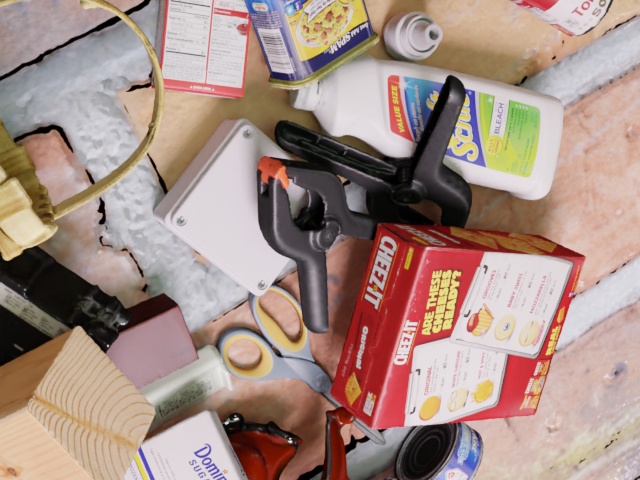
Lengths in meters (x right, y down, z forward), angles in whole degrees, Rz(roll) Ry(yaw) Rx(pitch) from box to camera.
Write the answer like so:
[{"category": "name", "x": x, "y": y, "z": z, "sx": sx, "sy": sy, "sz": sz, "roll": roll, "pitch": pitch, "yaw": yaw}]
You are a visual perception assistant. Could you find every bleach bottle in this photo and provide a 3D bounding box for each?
[{"category": "bleach bottle", "x": 0.092, "y": -0.103, "z": 0.950, "sx": 0.250, "sy": 0.068, "sz": 0.102, "roll": 8, "pitch": 95, "yaw": -22}]

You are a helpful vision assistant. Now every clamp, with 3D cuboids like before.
[{"category": "clamp", "x": 0.082, "y": -0.056, "z": 0.917, "sx": 0.209, "sy": 0.165, "sz": 0.036, "roll": 46, "pitch": 39, "yaw": -41}, {"category": "clamp", "x": -0.006, "y": 0.001, "z": 0.871, "sx": 0.171, "sy": 0.039, "sz": 0.120, "roll": 40, "pitch": 77, "yaw": -41}]

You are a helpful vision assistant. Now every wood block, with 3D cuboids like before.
[{"category": "wood block", "x": -0.234, "y": 0.156, "z": 0.770, "sx": 0.206, "sy": 0.090, "sz": 0.090, "roll": -26, "pitch": 113, "yaw": 28}]

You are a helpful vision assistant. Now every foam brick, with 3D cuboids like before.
[{"category": "foam brick", "x": -0.148, "y": 0.086, "z": 0.880, "sx": 0.078, "sy": 0.051, "sz": 0.053, "roll": -24, "pitch": 107, "yaw": -18}]

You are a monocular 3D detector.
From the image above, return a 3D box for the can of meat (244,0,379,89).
[{"category": "can of meat", "x": -0.008, "y": -0.185, "z": 0.880, "sx": 0.102, "sy": 0.058, "sz": 0.084, "roll": -37, "pitch": 124, "yaw": -28}]

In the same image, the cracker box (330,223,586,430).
[{"category": "cracker box", "x": 0.125, "y": 0.074, "z": 0.946, "sx": 0.213, "sy": 0.072, "sz": 0.164, "roll": 4, "pitch": 107, "yaw": -39}]

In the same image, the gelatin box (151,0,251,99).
[{"category": "gelatin box", "x": -0.097, "y": -0.165, "z": 0.877, "sx": 0.073, "sy": 0.030, "sz": 0.089, "roll": 4, "pitch": 95, "yaw": -23}]

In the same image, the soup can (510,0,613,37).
[{"category": "soup can", "x": 0.211, "y": -0.238, "z": 0.977, "sx": 0.102, "sy": 0.069, "sz": 0.068, "roll": 24, "pitch": 88, "yaw": -25}]

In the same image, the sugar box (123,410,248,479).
[{"category": "sugar box", "x": -0.146, "y": 0.216, "z": 0.860, "sx": 0.176, "sy": 0.048, "sz": 0.093, "roll": -26, "pitch": 77, "yaw": -2}]

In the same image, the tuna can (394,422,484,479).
[{"category": "tuna can", "x": 0.108, "y": 0.202, "z": 0.988, "sx": 0.033, "sy": 0.086, "sz": 0.086, "roll": 39, "pitch": 82, "yaw": -20}]

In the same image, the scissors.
[{"category": "scissors", "x": -0.021, "y": 0.132, "z": 0.961, "sx": 0.096, "sy": 0.016, "sz": 0.201, "roll": -33, "pitch": 109, "yaw": -14}]

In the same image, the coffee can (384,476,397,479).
[{"category": "coffee can", "x": 0.027, "y": 0.290, "z": 0.957, "sx": 0.140, "sy": 0.103, "sz": 0.103, "roll": -24, "pitch": 106, "yaw": -19}]
